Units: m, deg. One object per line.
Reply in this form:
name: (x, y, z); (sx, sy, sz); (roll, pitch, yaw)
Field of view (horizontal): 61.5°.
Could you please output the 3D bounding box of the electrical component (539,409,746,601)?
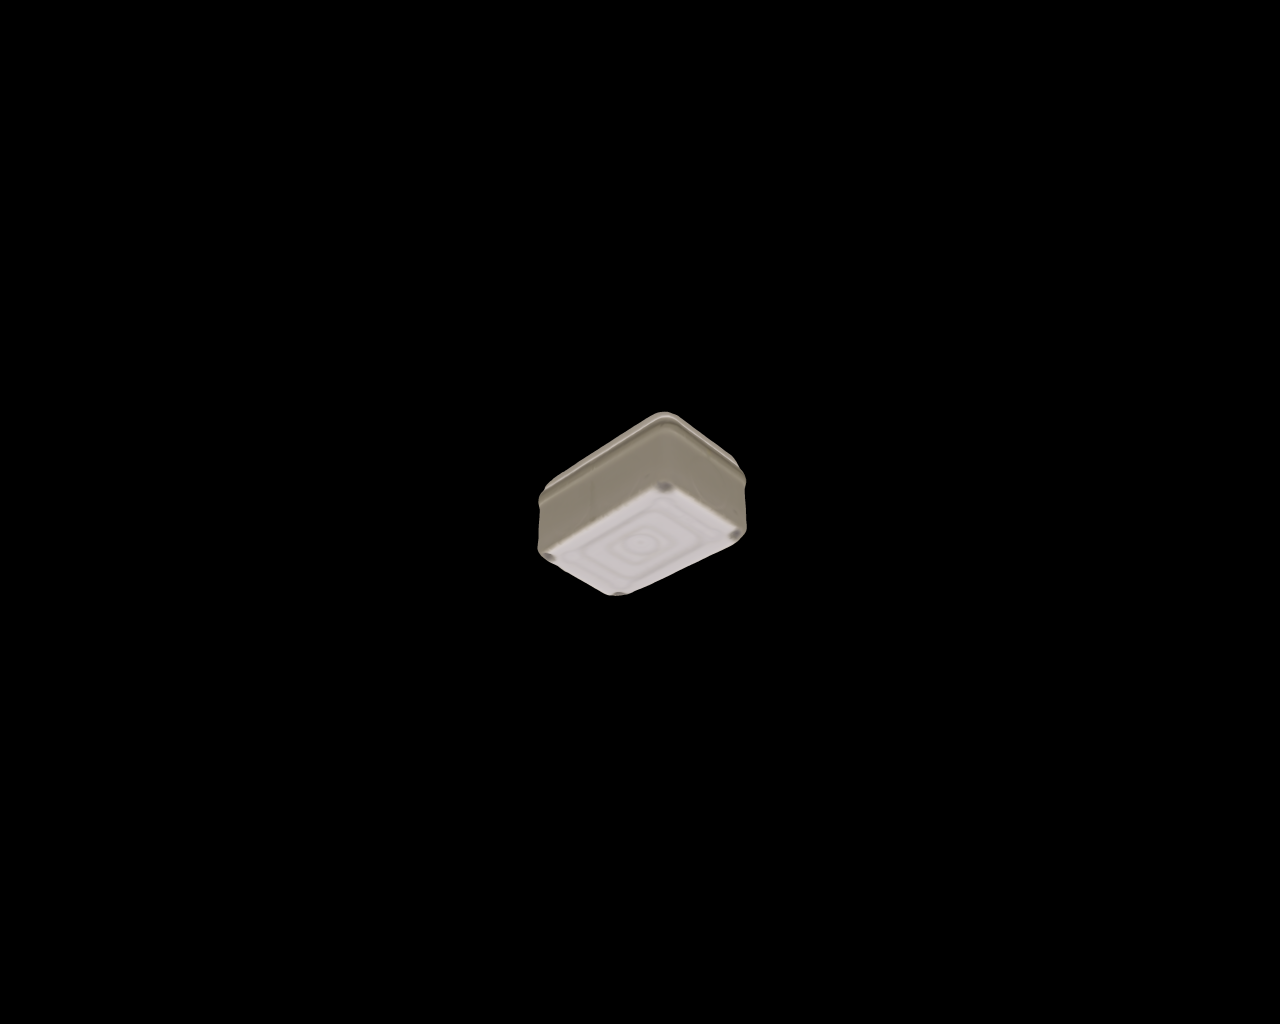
electrical component: (0.001, -0.003, 0.650); (0.113, 0.057, 0.078); (-29, -46, 33)
